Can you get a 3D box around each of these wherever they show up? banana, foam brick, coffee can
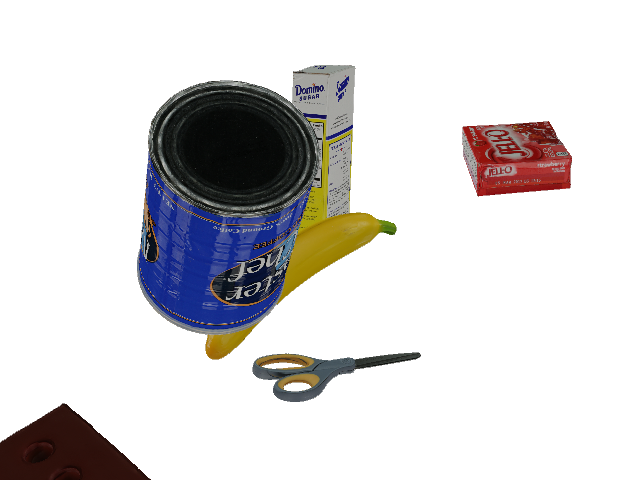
[{"bbox_3d":[-0.024,0.031,0.897,0.198,0.069,0.037,-34,44,0],"label":"banana"},{"bbox_3d":[-0.111,0.123,0.482,0.052,0.051,0.078,-32,45,-33],"label":"foam brick"},{"bbox_3d":[-0.063,-0.017,0.684,0.102,0.103,0.140,0,-34,-13],"label":"coffee can"}]

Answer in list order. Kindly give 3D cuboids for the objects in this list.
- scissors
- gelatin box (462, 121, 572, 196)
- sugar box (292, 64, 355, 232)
[{"bbox_3d":[0.025,0.152,1.207,0.201,0.016,0.096,1,24,-8],"label":"scissors"},{"bbox_3d":[0.155,-0.067,0.854,0.073,0.030,0.089,-4,25,1],"label":"gelatin box"},{"bbox_3d":[0.001,-0.088,1.089,0.048,0.176,0.093,4,14,17],"label":"sugar box"}]
